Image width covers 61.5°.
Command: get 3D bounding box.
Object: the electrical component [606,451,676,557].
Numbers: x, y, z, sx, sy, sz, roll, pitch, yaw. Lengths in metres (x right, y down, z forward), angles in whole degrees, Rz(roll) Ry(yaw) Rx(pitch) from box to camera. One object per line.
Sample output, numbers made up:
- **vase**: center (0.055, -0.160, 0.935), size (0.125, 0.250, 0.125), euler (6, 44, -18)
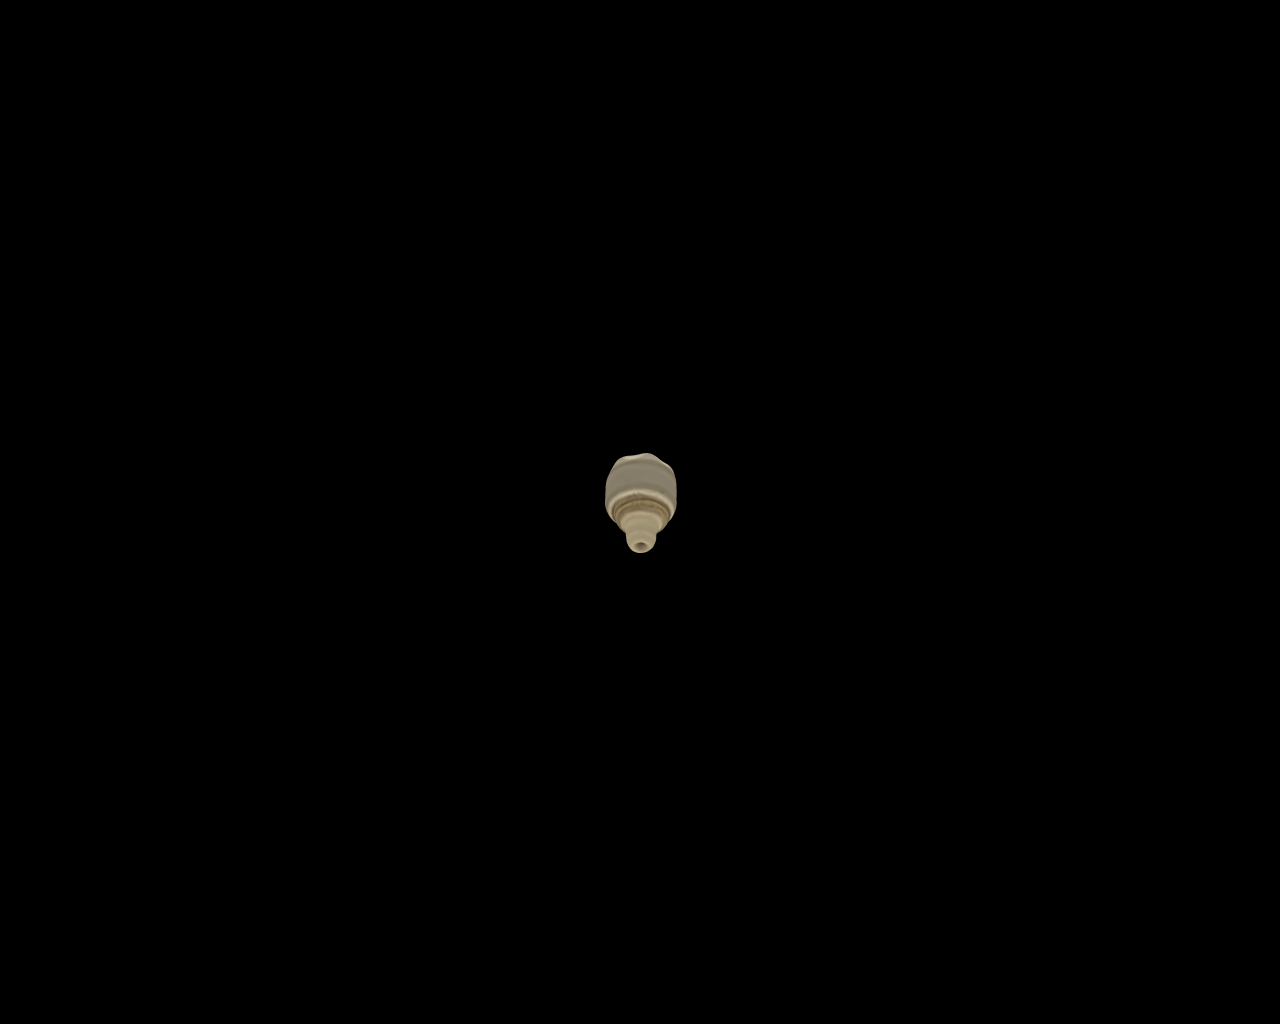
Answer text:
- **electrical component**: center (0.001, -0.003, 0.650), size (0.043, 0.062, 0.043), euler (0, -39, 0)
